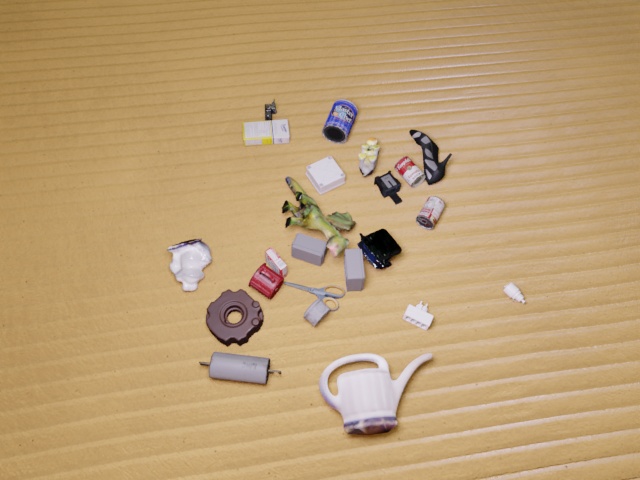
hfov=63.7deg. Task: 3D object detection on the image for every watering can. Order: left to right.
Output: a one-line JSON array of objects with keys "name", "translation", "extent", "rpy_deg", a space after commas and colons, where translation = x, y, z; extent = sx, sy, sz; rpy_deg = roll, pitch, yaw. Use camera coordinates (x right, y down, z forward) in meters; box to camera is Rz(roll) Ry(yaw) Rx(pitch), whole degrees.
[{"name": "watering can", "translation": [0.174, 0.432, 1.474], "extent": [0.348, 0.229, 0.102], "rpy_deg": [-5, -29, -4]}]

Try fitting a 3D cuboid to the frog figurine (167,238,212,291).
[{"name": "frog figurine", "translation": [-0.417, 0.081, 1.676], "extent": [0.138, 0.158, 0.123], "rpy_deg": [-16, 8, -20]}]

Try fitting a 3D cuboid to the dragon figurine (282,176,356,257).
[{"name": "dragon figurine", "translation": [0.005, -0.089, 1.769], "extent": [0.242, 0.120, 0.420], "rpy_deg": [19, 31, -21]}]
